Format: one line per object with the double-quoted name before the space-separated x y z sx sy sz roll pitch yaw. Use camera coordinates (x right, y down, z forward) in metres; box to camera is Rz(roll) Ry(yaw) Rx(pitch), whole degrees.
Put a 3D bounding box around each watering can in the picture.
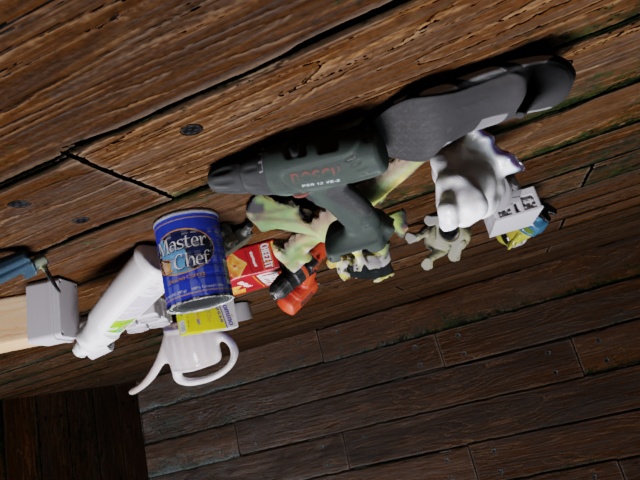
"watering can" -0.426 0.337 1.556 0.348 0.224 0.104 -13 -179 -4

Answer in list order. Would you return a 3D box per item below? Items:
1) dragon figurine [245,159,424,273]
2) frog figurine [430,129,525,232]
"dragon figurine" 0.003 -0.042 0.832 0.243 0.124 0.402 -3 154 -11
"frog figurine" 0.208 -0.073 0.757 0.123 0.161 0.135 11 152 50
